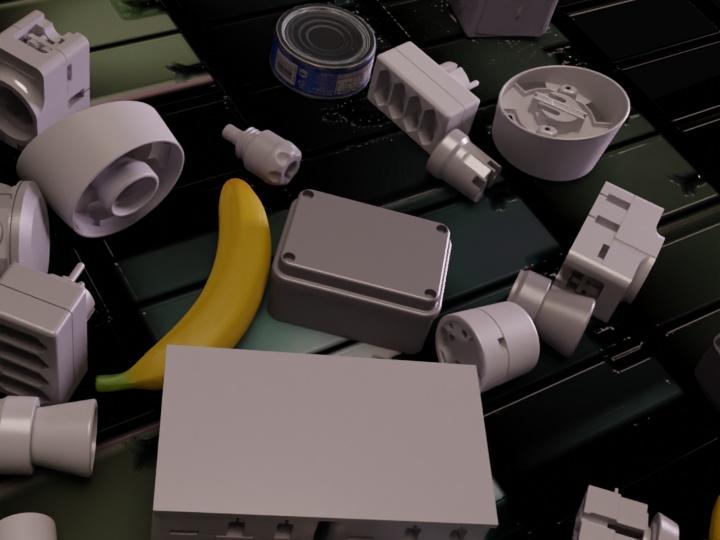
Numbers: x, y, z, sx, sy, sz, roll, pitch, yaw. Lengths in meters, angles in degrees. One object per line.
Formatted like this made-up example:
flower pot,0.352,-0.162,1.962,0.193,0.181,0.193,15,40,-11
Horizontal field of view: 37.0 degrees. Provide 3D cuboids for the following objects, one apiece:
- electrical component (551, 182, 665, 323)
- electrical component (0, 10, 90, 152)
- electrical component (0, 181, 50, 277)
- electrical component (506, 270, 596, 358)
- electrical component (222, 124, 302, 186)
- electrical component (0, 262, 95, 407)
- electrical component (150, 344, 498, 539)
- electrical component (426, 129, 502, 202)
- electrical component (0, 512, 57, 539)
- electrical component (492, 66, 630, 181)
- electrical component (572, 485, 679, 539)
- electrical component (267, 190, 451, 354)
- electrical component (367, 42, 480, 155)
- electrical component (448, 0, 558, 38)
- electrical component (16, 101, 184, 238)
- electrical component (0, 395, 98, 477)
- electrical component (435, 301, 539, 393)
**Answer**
electrical component,0.184,-0.012,0.785,0.056,0.050,0.089,27,51,10
electrical component,-0.228,-0.125,0.755,0.050,0.089,0.055,30,50,11
electrical component,-0.226,-0.016,0.673,0.051,0.080,0.080,1,50,-6
electrical component,0.128,0.029,0.741,0.055,0.045,0.045,25,50,8
electrical component,-0.076,-0.089,0.798,0.061,0.035,0.035,32,51,17
electrical component,-0.184,0.028,0.642,0.047,0.083,0.075,21,49,4
electrical component,-0.024,0.110,0.627,0.186,0.060,0.105,5,50,-10
electrical component,0.080,-0.079,0.825,0.046,0.040,0.040,39,53,12
electrical component,-0.174,0.161,0.563,0.044,0.044,0.065,-6,48,-18
electrical component,0.157,-0.121,0.860,0.099,0.064,0.099,7,50,-8
electrical component,0.156,0.162,0.637,0.055,0.048,0.066,15,48,9
electrical component,0.000,0.000,0.727,0.113,0.057,0.078,15,49,-1
electrical component,0.063,-0.144,0.869,0.076,0.047,0.083,-30,63,-32
electrical component,0.125,-0.245,0.958,0.096,0.061,0.061,-6,53,-18
electrical component,-0.171,-0.070,0.721,0.099,0.099,0.064,-31,70,-33
electrical component,-0.180,0.095,0.613,0.055,0.045,0.045,4,50,-10
electrical component,0.085,0.050,0.708,0.047,0.055,0.055,-15,56,-29
